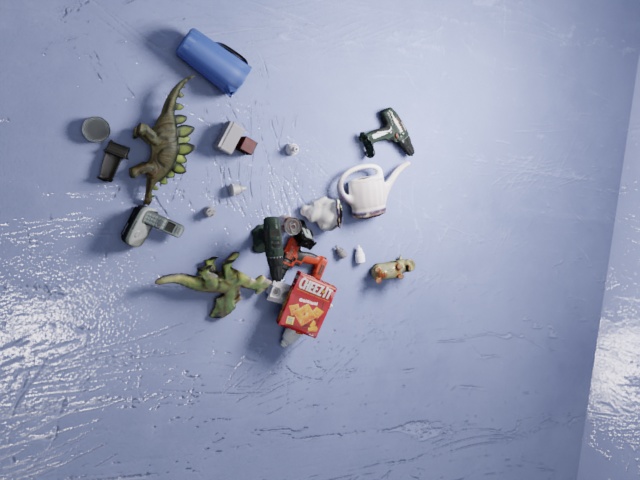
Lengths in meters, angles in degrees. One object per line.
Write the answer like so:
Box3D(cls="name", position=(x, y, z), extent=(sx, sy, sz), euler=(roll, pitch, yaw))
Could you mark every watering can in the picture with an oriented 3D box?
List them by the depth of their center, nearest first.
Box3D(cls="watering can", position=(0.231, -0.206, 2.108), extent=(0.349, 0.104, 0.222), euler=(-12, 102, -21))

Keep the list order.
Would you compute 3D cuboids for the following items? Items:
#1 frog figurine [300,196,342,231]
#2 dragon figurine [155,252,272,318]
Box3D(cls="frog figurine", position=(0.006, -0.103, 2.041), extent=(0.159, 0.125, 0.135), euler=(-1, 110, 13))
Box3D(cls="dragon figurine", position=(-0.378, 0.185, 1.895), extent=(0.412, 0.123, 0.239), euler=(-16, 111, -20))
